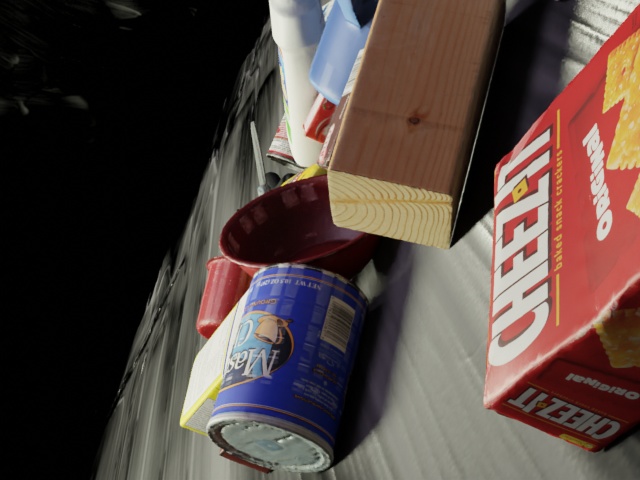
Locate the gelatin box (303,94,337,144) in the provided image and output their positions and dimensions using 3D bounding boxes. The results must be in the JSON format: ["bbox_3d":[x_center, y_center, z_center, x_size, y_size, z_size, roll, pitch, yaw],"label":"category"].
[{"bbox_3d":[0.033,-0.133,1.090,0.089,0.073,0.030,-61,16,22],"label":"gelatin box"}]

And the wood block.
[{"bbox_3d":[0.076,-0.111,0.797,0.090,0.091,0.206,80,-155,-64],"label":"wood block"}]

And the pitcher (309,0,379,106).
[{"bbox_3d":[0.075,-0.231,0.951,0.145,0.149,0.243,-100,32,-65],"label":"pitcher"}]

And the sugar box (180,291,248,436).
[{"bbox_3d":[-0.077,0.112,1.028,0.176,0.048,0.093,-47,26,46],"label":"sugar box"}]

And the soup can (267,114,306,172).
[{"bbox_3d":[-0.015,-0.136,1.291,0.102,0.068,0.068,-68,13,-3],"label":"soup can"}]

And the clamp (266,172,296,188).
[{"bbox_3d":[-0.050,-0.029,1.322,0.172,0.039,0.120,-179,94,-74],"label":"clamp"}]

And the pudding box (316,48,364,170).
[{"bbox_3d":[0.059,-0.096,0.897,0.113,0.090,0.039,-68,15,-8],"label":"pudding box"}]

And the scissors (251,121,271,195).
[{"bbox_3d":[-0.070,-0.038,1.294,0.096,0.016,0.202,116,144,-49],"label":"scissors"}]

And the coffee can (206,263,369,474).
[{"bbox_3d":[-0.024,0.104,0.868,0.103,0.102,0.140,-46,25,57],"label":"coffee can"}]

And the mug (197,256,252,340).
[{"bbox_3d":[-0.091,0.079,1.227,0.117,0.093,0.081,69,-151,-63],"label":"mug"}]

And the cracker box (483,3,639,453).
[{"bbox_3d":[0.153,-0.030,0.465,0.214,0.072,0.164,-53,19,47],"label":"cracker box"}]

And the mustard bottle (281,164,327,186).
[{"bbox_3d":[-0.013,-0.040,1.150,0.096,0.058,0.192,-60,11,-11],"label":"mustard bottle"}]

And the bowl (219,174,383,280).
[{"bbox_3d":[-0.006,0.001,0.957,0.162,0.162,0.055,-94,-13,-62],"label":"bowl"}]

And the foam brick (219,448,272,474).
[{"bbox_3d":[-0.051,0.170,0.974,0.078,0.051,0.053,-50,21,50],"label":"foam brick"}]

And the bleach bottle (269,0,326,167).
[{"bbox_3d":[-0.016,-0.191,1.128,0.251,0.068,0.102,79,-178,-54],"label":"bleach bottle"}]
